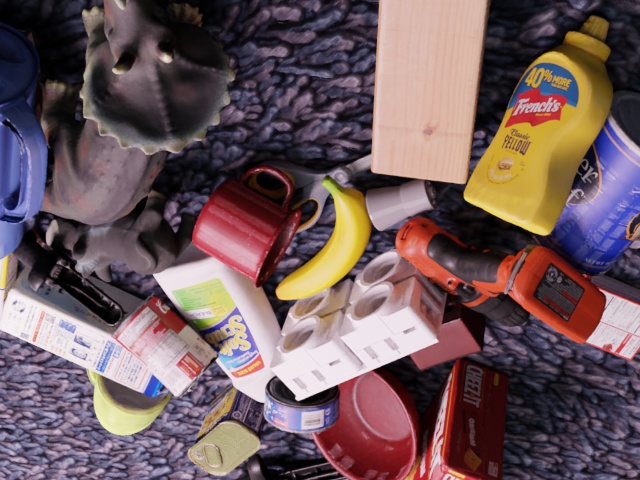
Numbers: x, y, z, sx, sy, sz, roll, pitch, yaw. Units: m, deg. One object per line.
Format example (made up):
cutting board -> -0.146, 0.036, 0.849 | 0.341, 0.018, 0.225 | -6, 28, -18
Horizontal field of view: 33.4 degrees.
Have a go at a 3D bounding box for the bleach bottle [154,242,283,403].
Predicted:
bleach bottle -> -0.086, 0.102, 1.214 | 0.103, 0.068, 0.250 | -14, 124, 25

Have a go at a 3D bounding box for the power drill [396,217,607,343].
power drill -> 0.183, 0.047, 1.031 | 0.184, 0.057, 0.188 | 33, 170, -29

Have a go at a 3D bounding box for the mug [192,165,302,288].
mug -> -0.070, -0.021, 1.081 | 0.081, 0.093, 0.117 | 29, 104, 8

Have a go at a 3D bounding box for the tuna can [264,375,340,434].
tuna can -> -0.020, 0.179, 1.192 | 0.086, 0.086, 0.034 | 6, 113, 10

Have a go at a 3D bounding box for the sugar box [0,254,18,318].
sugar box -> -0.399, 0.014, 1.241 | 0.093, 0.048, 0.176 | 21, 133, -1

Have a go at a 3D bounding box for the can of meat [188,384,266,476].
can of meat -> -0.106, 0.225, 1.299 | 0.057, 0.084, 0.102 | 36, 127, -14

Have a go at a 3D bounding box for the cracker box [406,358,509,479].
cracker box -> 0.137, 0.265, 1.213 | 0.072, 0.164, 0.214 | 20, 130, -4

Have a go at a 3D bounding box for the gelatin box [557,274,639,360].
gelatin box -> 0.302, 0.078, 1.108 | 0.089, 0.030, 0.073 | 21, 128, -2

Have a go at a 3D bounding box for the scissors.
scissors -> 0.003, -0.075, 1.079 | 0.096, 0.016, 0.202 | 38, 127, -15

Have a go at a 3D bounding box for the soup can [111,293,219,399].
soup can -> -0.170, 0.117, 1.177 | 0.102, 0.068, 0.069 | 43, 127, -1

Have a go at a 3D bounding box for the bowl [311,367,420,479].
bowl -> 0.059, 0.203, 1.232 | 0.162, 0.055, 0.162 | 18, 119, 35

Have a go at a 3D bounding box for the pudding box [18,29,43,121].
pudding box -> -0.330, -0.163, 1.086 | 0.090, 0.039, 0.113 | 9, 129, 8

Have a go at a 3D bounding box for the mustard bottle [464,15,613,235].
mustard bottle -> 0.202, -0.105, 0.931 | 0.058, 0.096, 0.191 | 23, 94, -33

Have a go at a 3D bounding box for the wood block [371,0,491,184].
wood block -> 0.098, -0.163, 0.937 | 0.091, 0.090, 0.206 | 8, 129, 8

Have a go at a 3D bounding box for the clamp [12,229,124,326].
clamp -> -0.283, 0.038, 1.172 | 0.039, 0.172, 0.120 | -49, 124, 0

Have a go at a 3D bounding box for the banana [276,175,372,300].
banana -> 0.011, 0.006, 1.125 | 0.069, 0.037, 0.198 | 24, 135, 1

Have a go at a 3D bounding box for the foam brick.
foam brick -> 0.133, 0.097, 1.155 | 0.078, 0.053, 0.051 | -23, 118, 28

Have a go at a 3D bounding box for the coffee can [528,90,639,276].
coffee can -> 0.265, -0.051, 0.970 | 0.102, 0.102, 0.140 | 27, 129, -7

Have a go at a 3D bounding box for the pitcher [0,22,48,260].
pitcher -> -0.337, -0.081, 1.043 | 0.145, 0.149, 0.243 | 4, 138, -12

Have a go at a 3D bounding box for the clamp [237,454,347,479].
clamp -> -0.066, 0.308, 1.351 | 0.164, 0.036, 0.210 | 14, 147, -38
